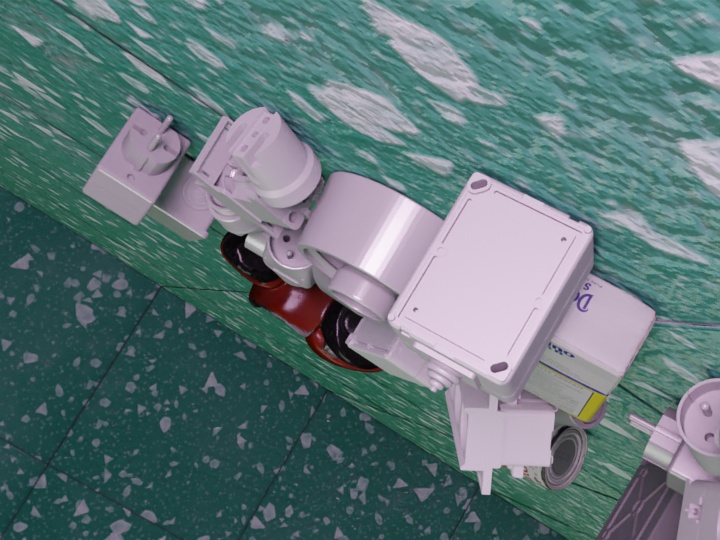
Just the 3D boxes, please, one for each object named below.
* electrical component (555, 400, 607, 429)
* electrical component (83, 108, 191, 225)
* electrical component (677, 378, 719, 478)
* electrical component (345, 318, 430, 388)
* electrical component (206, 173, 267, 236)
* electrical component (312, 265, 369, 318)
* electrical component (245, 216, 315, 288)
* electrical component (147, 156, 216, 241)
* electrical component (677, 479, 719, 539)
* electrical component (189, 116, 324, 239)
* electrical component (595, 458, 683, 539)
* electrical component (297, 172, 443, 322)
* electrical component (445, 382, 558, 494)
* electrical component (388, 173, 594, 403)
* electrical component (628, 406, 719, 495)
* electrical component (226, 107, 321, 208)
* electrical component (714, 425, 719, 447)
[{"bbox_3d":[0.153,0.098,0.804,0.044,0.044,0.065,35,165,-21],"label":"electrical component"},{"bbox_3d":[-0.152,-0.083,0.767,0.047,0.065,0.077,33,142,-14],"label":"electrical component"},{"bbox_3d":[0.206,0.094,0.601,0.043,0.043,0.081,25,169,33],"label":"electrical component"},{"bbox_3d":[0.038,0.052,0.854,0.061,0.061,0.096,35,170,-21],"label":"electrical component"},{"bbox_3d":[-0.090,-0.053,0.765,0.043,0.043,0.062,26,168,26],"label":"electrical component"},{"bbox_3d":[0.000,0.000,0.731,0.055,0.055,0.047,38,172,-34],"label":"electrical component"},{"bbox_3d":[-0.063,-0.023,0.835,0.079,0.043,0.077,30,171,5],"label":"electrical component"},{"bbox_3d":[-0.158,-0.068,0.884,0.100,0.048,0.100,34,170,-15],"label":"electrical component"},{"bbox_3d":[0.259,0.177,0.602,0.150,0.089,0.061,13,171,-3],"label":"electrical component"},{"bbox_3d":[-0.061,-0.055,0.672,0.064,0.042,0.081,19,165,47],"label":"electrical component"},{"bbox_3d":[0.244,0.204,0.859,0.056,0.108,0.108,34,171,0],"label":"electrical component"},{"bbox_3d":[0.013,-0.004,0.646,0.108,0.060,0.108,30,171,6],"label":"electrical component"},{"bbox_3d":[0.097,0.092,0.751,0.063,0.078,0.121,2,-163,-1],"label":"electrical component"},{"bbox_3d":[0.059,0.016,0.494,0.062,0.096,0.061,28,171,19],"label":"electrical component"},{"bbox_3d":[0.206,0.112,0.685,0.077,0.047,0.065,28,170,22],"label":"electrical component"},{"bbox_3d":[-0.049,-0.063,0.601,0.040,0.040,0.046,24,163,37],"label":"electrical component"},{"bbox_3d":[0.206,0.085,0.514,0.078,0.058,0.057,24,171,40],"label":"electrical component"}]
